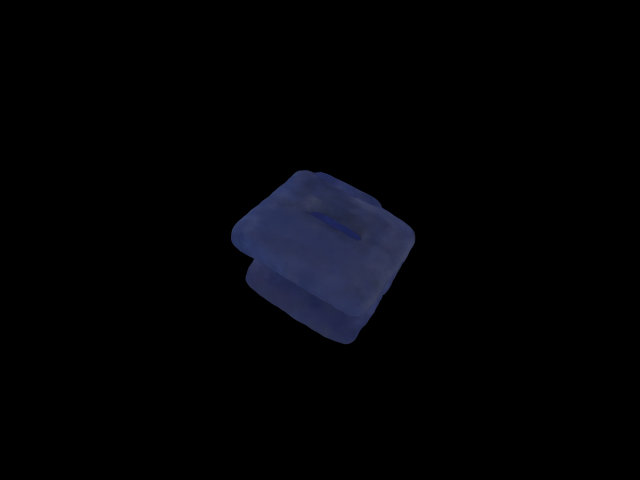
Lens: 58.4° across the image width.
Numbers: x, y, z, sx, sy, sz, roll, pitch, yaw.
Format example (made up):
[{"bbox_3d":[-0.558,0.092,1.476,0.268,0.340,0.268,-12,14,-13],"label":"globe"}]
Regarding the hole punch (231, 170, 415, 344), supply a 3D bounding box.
[{"bbox_3d":[0.004,0.001,0.400,0.108,0.091,0.101,30,71,12],"label":"hole punch"}]
